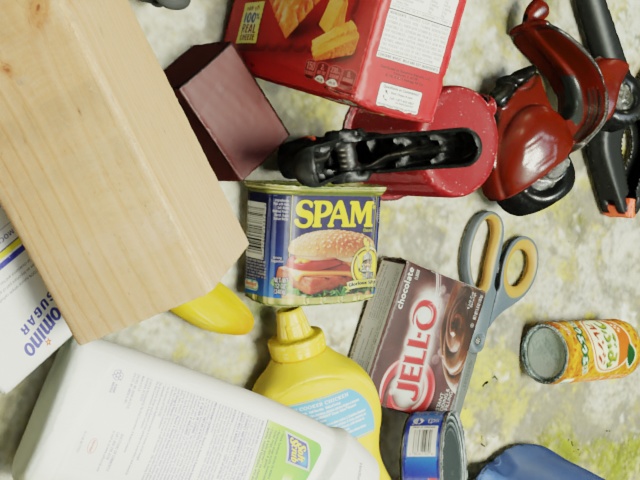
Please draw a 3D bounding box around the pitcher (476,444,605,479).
[{"bbox_3d":[0.238,0.266,0.847,0.149,0.243,0.145,-4,101,-31],"label":"pitcher"}]

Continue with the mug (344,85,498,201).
[{"bbox_3d":[0.086,-0.079,0.801,0.117,0.082,0.093,-33,113,-30],"label":"mug"}]

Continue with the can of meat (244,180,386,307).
[{"bbox_3d":[-0.005,0.001,0.758,0.101,0.058,0.084,-1,97,-36],"label":"can of meat"}]

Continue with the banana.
[{"bbox_3d":[-0.103,-0.007,0.695,0.069,0.037,0.198,-33,113,-26],"label":"banana"}]

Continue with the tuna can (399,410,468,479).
[{"bbox_3d":[0.086,0.170,0.797,0.086,0.034,0.086,-4,90,-71],"label":"tuna can"}]

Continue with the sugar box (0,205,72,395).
[{"bbox_3d":[-0.206,-0.006,0.615,0.093,0.048,0.176,-44,121,-28],"label":"sugar box"}]

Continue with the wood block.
[{"bbox_3d":[-0.132,-0.059,0.598,0.206,0.090,0.090,64,18,-12],"label":"wood block"}]

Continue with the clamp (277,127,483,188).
[{"bbox_3d":[0.011,-0.054,0.697,0.120,0.172,0.039,-3,93,-28],"label":"clamp"}]

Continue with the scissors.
[{"bbox_3d":[0.144,0.077,0.901,0.096,0.016,0.202,2,94,-37],"label":"scissors"}]

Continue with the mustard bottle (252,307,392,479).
[{"bbox_3d":[-0.002,0.139,0.768,0.096,0.058,0.191,-15,104,-8],"label":"mustard bottle"}]

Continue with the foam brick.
[{"bbox_3d":[-0.068,-0.084,0.705,0.051,0.053,0.078,-45,119,-24],"label":"foam brick"}]

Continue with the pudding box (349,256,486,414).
[{"bbox_3d":[0.073,0.079,0.833,0.089,0.039,0.113,21,82,-36],"label":"pudding box"}]

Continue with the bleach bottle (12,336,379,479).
[{"bbox_3d":[-0.059,0.147,0.686,0.250,0.068,0.102,25,78,-20],"label":"bleach bottle"}]

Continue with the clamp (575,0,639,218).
[{"bbox_3d":[0.291,-0.126,0.976,0.164,0.036,0.210,-3,96,-34],"label":"clamp"}]

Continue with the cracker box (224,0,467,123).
[{"bbox_3d":[0.024,-0.195,0.670,0.071,0.164,0.214,7,102,-37],"label":"cracker box"}]
